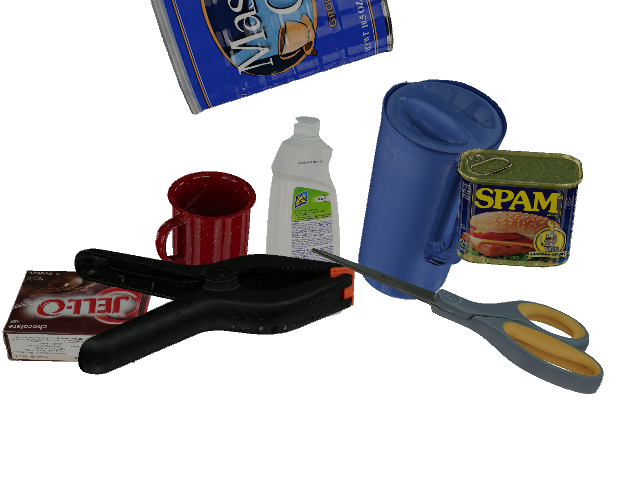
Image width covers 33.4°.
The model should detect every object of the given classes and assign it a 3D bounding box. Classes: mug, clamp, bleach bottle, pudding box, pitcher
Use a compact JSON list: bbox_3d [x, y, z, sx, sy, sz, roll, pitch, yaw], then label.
[{"bbox_3d":[-0.126,-0.012,1.139,0.093,0.081,0.117,32,43,32],"label":"mug"},{"bbox_3d":[-0.081,0.036,0.777,0.209,0.036,0.165,-7,26,-18],"label":"clamp"},{"bbox_3d":[-0.016,-0.028,1.320,0.102,0.251,0.068,-9,22,-32],"label":"bleach bottle"},{"bbox_3d":[-0.212,0.066,0.940,0.113,0.039,0.090,-1,33,1],"label":"pudding box"},{"bbox_3d":[0.117,-0.043,1.185,0.145,0.243,0.149,23,44,13],"label":"pitcher"}]

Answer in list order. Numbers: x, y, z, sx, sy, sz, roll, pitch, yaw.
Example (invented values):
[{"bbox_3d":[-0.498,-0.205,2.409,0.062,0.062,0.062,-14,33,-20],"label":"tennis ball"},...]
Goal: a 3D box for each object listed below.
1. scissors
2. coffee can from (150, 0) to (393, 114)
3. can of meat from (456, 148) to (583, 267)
[{"bbox_3d":[0.098,0.041,0.714,0.202,0.016,0.096,29,25,17],"label":"scissors"},{"bbox_3d":[-0.034,-0.153,0.705,0.140,0.103,0.103,-18,0,-1],"label":"coffee can"},{"bbox_3d":[0.166,-0.026,0.907,0.102,0.084,0.057,4,31,8],"label":"can of meat"}]
